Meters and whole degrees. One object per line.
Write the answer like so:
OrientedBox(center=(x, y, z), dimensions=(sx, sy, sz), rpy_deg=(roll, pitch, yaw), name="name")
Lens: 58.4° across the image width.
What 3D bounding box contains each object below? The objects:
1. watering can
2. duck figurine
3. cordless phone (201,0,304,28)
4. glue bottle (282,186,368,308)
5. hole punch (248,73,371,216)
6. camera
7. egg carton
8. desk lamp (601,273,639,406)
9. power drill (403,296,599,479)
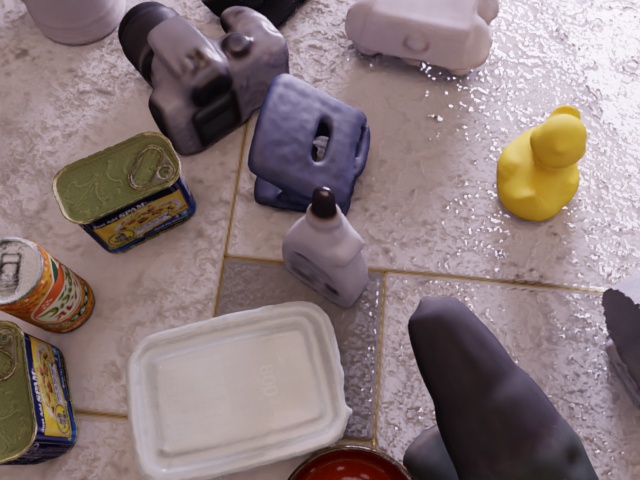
OrientedBox(center=(-0.269, -0.284, 0.539), dimensions=(0.173, 0.194, 0.101), rpy_deg=(-33, 73, -12), name="watering can")
OrientedBox(center=(0.207, -0.074, 0.519), dimensions=(0.077, 0.086, 0.105), rpy_deg=(23, 71, 8), name="duck figurine")
OrientedBox(center=(-0.058, -0.310, 0.554), dimensions=(0.094, 0.185, 0.148), rpy_deg=(30, 72, 11), name="cordless phone")
OrientedBox(center=(0.004, 0.002, 0.443), dimensions=(0.078, 0.173, 0.037), rpy_deg=(35, 73, 13), name="glue bottle")
OrientedBox(center=(-0.007, -0.084, 0.519), dimensions=(0.101, 0.091, 0.109), rpy_deg=(12, 70, 5), name="hole punch")
OrientedBox(center=(-0.121, -0.180, 0.550), dimensions=(0.143, 0.101, 0.136), rpy_deg=(-38, 74, -13), name="camera")
OrientedBox(center=(0.104, -0.228, 0.585), dimensions=(0.150, 0.069, 0.107), rpy_deg=(13, 70, 5), name="egg carton")
OrientedBox(center=(0.285, 0.065, 0.398), dimensions=(0.203, 0.213, 0.118), rpy_deg=(-21, 71, -8), name="desk lamp")
OrientedBox(center=(0.114, 0.157, 0.366), dimensions=(0.076, 0.208, 0.229), rpy_deg=(-30, 72, -10), name="power drill")
